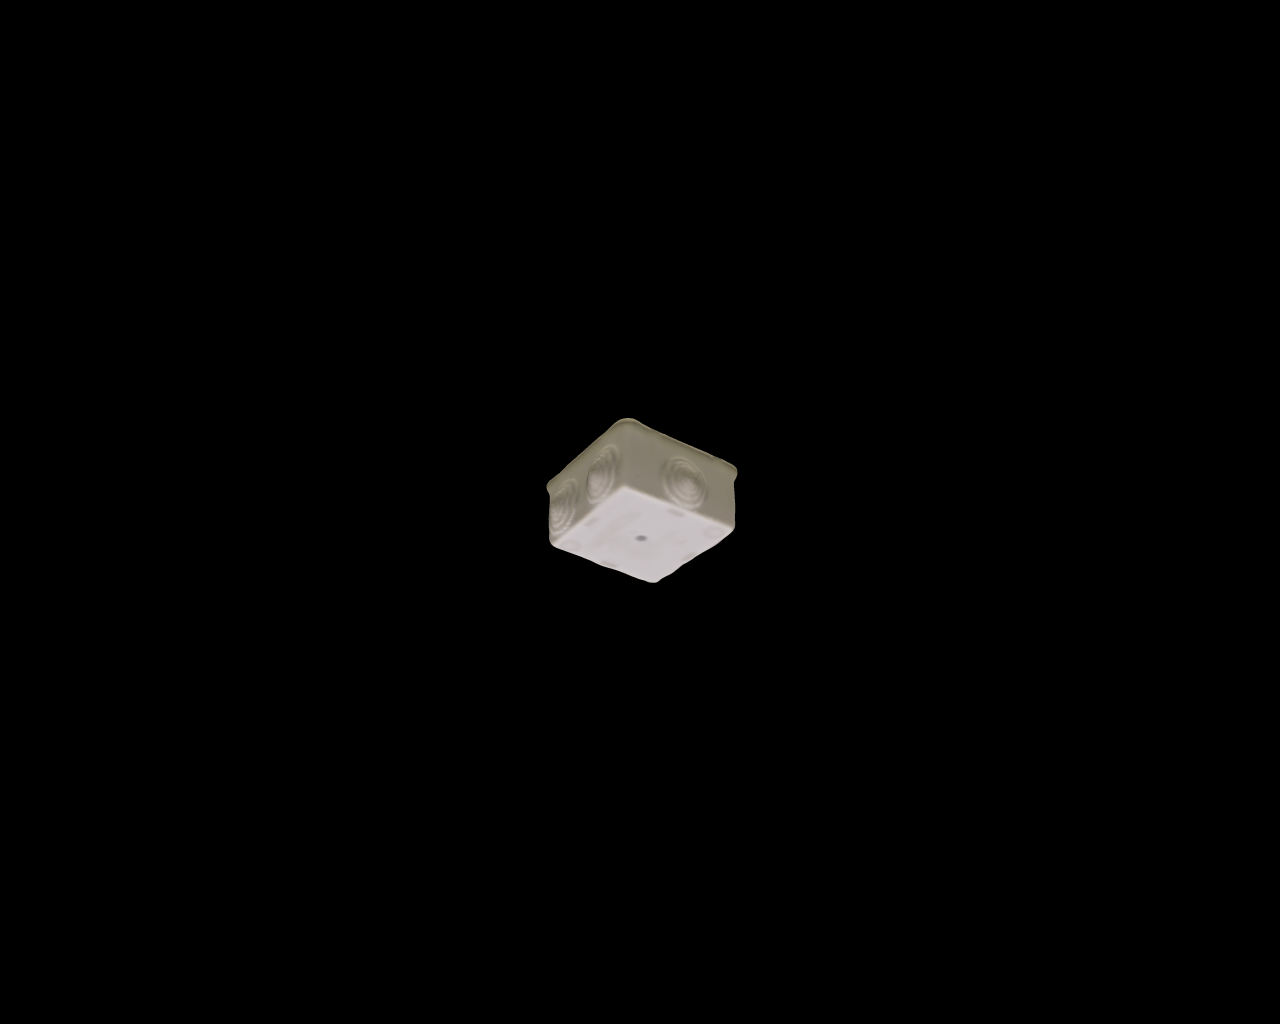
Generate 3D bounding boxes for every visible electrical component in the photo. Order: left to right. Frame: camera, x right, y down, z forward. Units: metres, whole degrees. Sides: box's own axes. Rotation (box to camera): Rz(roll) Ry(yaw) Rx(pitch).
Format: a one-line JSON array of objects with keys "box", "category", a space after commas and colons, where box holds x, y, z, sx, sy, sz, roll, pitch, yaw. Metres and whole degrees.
[{"box": [0.001, -0.003, 0.650, 0.100, 0.048, 0.099, 22, -39, -30], "category": "electrical component"}]
